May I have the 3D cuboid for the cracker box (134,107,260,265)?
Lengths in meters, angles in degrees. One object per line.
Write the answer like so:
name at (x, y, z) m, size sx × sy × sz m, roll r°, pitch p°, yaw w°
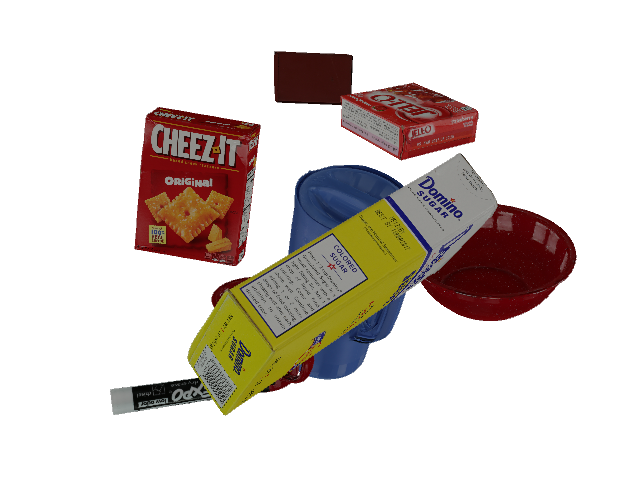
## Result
cracker box at (-0.187, -0.079, 1.610) m, size 0.164 × 0.214 × 0.072 m, roll 10°, pitch 20°, yaw 6°

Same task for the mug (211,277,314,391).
mug at (-0.050, 0.096, 1.016) m, size 0.117 × 0.081 × 0.093 m, roll 24°, pitch 32°, yaw 36°

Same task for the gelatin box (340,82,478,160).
gelatin box at (0.069, -0.097, 0.846) m, size 0.073 × 0.030 × 0.089 m, roll -14°, pitch 29°, yaw -28°

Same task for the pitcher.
pitcher at (0.025, 0.049, 1.224) m, size 0.145 × 0.243 × 0.149 m, roll 14°, pitch 38°, yaw 4°

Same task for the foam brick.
foam brick at (-0.008, -0.166, 1.091) m, size 0.078 × 0.051 × 0.053 m, roll 2°, pitch 11°, yaw -5°

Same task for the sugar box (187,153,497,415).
sugar box at (0.014, 0.023, 0.593) m, size 0.175 × 0.048 × 0.093 m, roll -28°, pitch -14°, yaw -32°

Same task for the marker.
marker at (-0.093, 0.110, 0.785) m, size 0.121 × 0.020 × 0.020 m, roll -7°, pitch 1°, yaw -12°

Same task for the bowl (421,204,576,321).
bowl at (0.158, 0.028, 1.013) m, size 0.162 × 0.055 × 0.162 m, roll -1°, pitch 33°, yaw 0°
